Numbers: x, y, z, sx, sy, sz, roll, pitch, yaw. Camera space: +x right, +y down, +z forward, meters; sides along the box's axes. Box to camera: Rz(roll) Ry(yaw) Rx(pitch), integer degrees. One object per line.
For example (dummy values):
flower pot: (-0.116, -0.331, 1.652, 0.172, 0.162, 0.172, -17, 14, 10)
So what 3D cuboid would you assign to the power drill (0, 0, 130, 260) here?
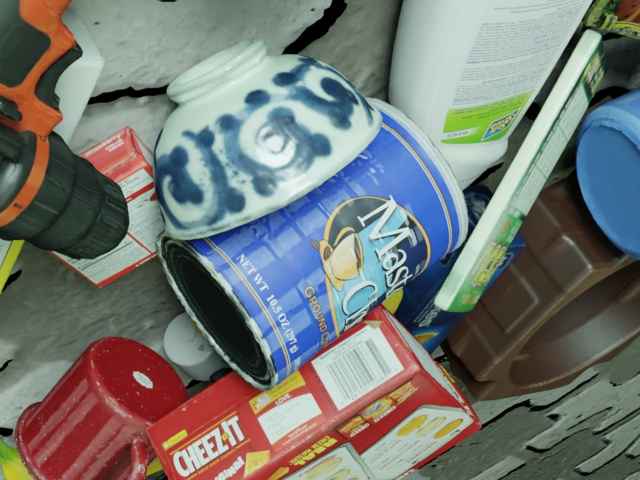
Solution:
power drill: (-0.090, -0.081, 0.404, 0.188, 0.057, 0.184, -47, 148, 6)

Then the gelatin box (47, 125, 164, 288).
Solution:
gelatin box: (-0.113, -0.016, 0.579, 0.073, 0.030, 0.089, -30, 153, 3)

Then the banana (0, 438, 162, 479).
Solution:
banana: (-0.154, 0.161, 0.810, 0.197, 0.037, 0.070, -8, 143, -31)

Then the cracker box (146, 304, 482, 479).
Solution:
cracker box: (0.006, 0.125, 0.715, 0.164, 0.072, 0.213, -34, 154, 5)

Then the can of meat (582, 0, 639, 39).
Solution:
can of meat: (0.190, -0.138, 0.556, 0.084, 0.057, 0.102, 15, 172, 1)

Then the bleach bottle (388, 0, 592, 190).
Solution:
bleach bottle: (0.078, -0.097, 0.581, 0.102, 0.068, 0.251, -11, 149, -21)

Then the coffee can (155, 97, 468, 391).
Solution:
coffee can: (-0.004, 0.001, 0.587, 0.140, 0.103, 0.103, -36, 153, -20)

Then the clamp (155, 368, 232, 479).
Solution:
clamp: (-0.051, 0.135, 0.805, 0.209, 0.036, 0.165, -18, 147, -52)

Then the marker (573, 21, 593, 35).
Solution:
marker: (0.167, -0.136, 0.633, 0.121, 0.020, 0.020, -20, 149, -14)

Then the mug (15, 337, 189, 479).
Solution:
mug: (-0.137, 0.126, 0.698, 0.093, 0.117, 0.082, 26, 117, -34)

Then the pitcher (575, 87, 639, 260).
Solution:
pitcher: (0.294, -0.085, 0.702, 0.242, 0.149, 0.145, -22, 164, -16)

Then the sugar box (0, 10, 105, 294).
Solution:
sugar box: (-0.175, -0.032, 0.491, 0.093, 0.048, 0.176, 0, 136, -39)

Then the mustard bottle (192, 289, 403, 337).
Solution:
mustard bottle: (-0.031, 0.032, 0.692, 0.096, 0.058, 0.191, -38, 148, 21)
